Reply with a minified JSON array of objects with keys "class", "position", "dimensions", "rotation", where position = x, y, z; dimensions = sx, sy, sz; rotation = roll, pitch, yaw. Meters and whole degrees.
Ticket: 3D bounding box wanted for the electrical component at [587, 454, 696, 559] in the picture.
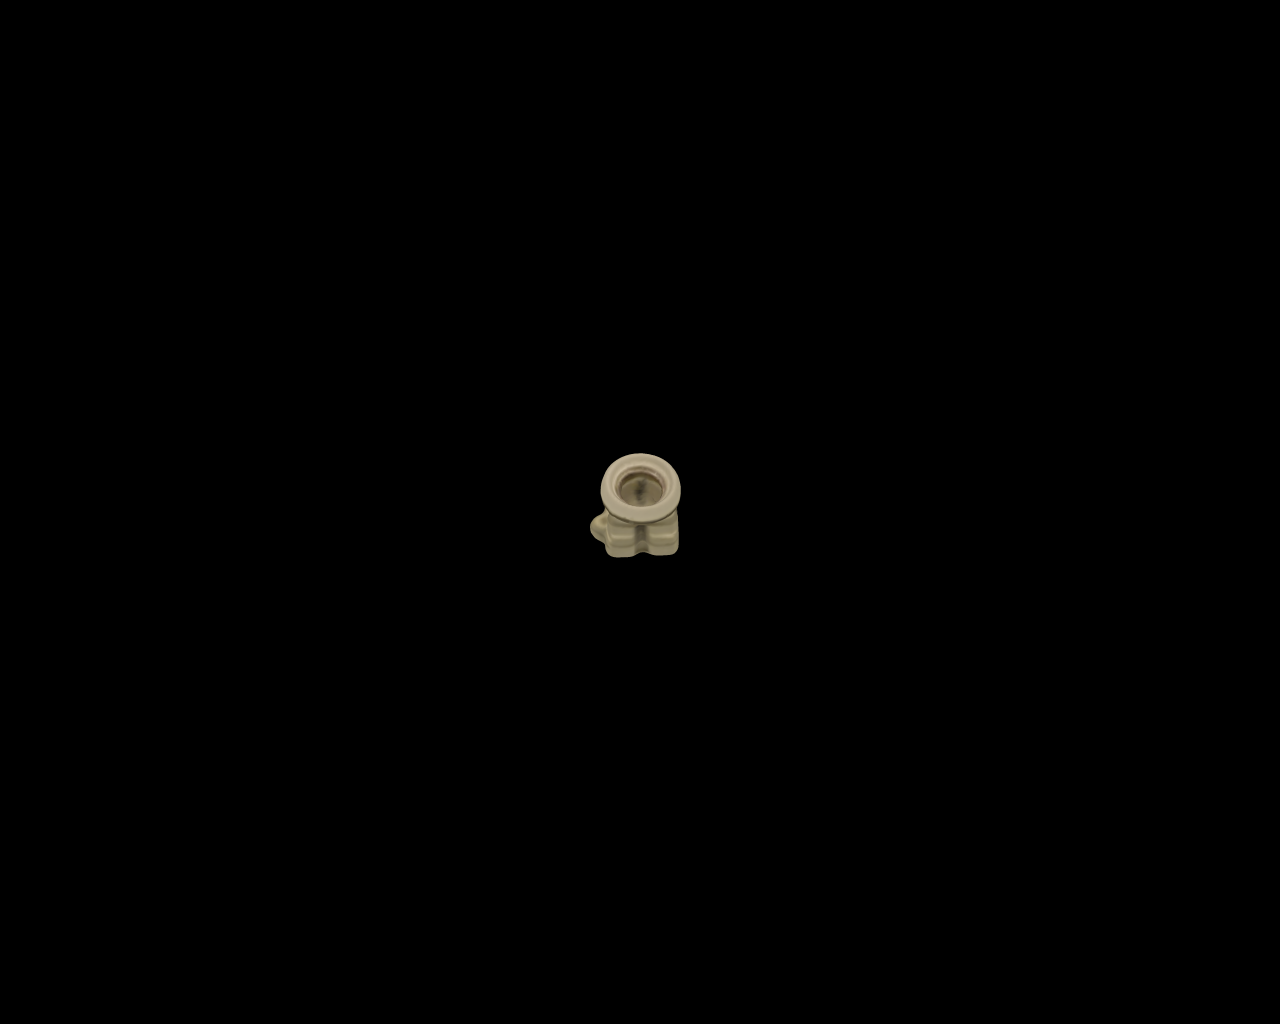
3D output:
[{"class":"electrical component","position":[0.001,-0.003,0.650],"dimensions":[0.066,0.048,0.055],"rotation":[-3,-34,-2]}]
